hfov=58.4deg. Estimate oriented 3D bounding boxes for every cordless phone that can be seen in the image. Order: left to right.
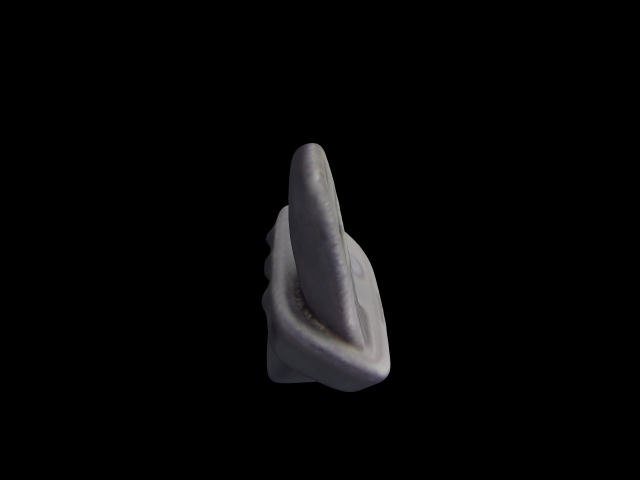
[{"bbox_3d":[0.004,0.001,0.400,0.094,0.185,0.147,-4,39,-4],"label":"cordless phone"}]
